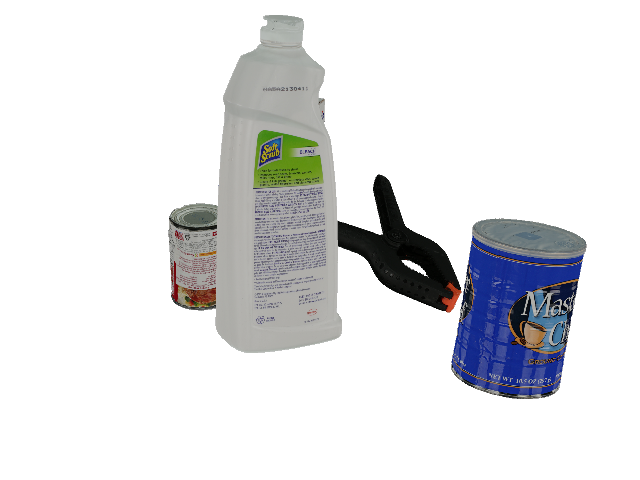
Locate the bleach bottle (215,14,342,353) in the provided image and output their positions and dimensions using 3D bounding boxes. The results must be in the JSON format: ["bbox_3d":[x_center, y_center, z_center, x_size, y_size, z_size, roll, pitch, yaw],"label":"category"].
[{"bbox_3d":[-0.027,-0.043,0.812,0.102,0.251,0.068,-7,22,-29],"label":"bleach bottle"}]

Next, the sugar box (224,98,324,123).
[{"bbox_3d":[-0.048,-0.051,1.033,0.093,0.176,0.048,5,17,9],"label":"sugar box"}]

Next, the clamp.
[{"bbox_3d":[0.070,0.007,1.205,0.164,0.036,0.210,-17,50,-35],"label":"clamp"}]

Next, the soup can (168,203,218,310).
[{"bbox_3d":[-0.135,0.018,1.196,0.068,0.102,0.068,1,25,-1],"label":"soup can"}]

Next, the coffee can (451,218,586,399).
[{"bbox_3d":[0.181,0.061,0.984,0.103,0.140,0.103,6,16,-2],"label":"coffee can"}]
